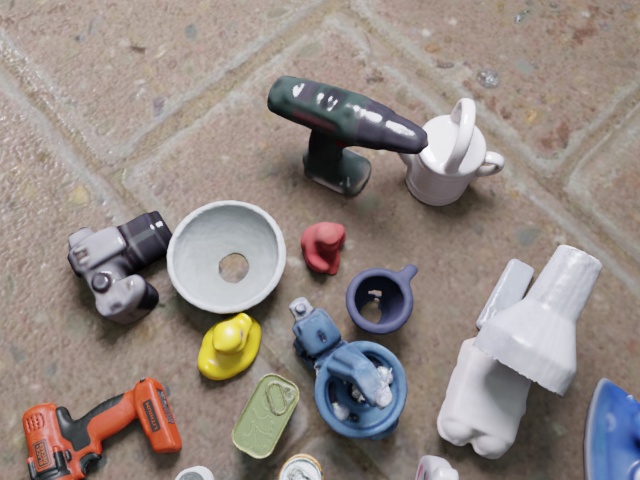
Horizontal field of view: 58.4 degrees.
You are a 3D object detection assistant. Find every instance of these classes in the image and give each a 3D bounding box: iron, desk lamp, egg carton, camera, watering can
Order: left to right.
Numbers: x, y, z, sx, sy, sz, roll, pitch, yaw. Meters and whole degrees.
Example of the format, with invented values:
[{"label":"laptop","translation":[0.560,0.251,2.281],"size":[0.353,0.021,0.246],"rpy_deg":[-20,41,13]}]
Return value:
[{"label":"camera","translation":[-0.271,0.026,0.815],"size":[0.137,0.101,0.143],"rpy_deg":[-31,75,-11]},{"label":"watering can","translation":[0.180,-0.130,0.831],"size":[0.173,0.194,0.101],"rpy_deg":[-8,72,-4]},{"label":"egg carton","translation":[0.226,0.216,0.785],"size":[0.107,0.069,0.150],"rpy_deg":[21,72,5]},{"label":"desk lamp","translation":[0.278,0.100,0.748],"size":[0.118,0.213,0.203],"rpy_deg":[29,73,8]},{"label":"iron","translation":[0.418,0.301,0.724],"size":[0.118,0.141,0.258],"rpy_deg":[-5,72,-3]}]

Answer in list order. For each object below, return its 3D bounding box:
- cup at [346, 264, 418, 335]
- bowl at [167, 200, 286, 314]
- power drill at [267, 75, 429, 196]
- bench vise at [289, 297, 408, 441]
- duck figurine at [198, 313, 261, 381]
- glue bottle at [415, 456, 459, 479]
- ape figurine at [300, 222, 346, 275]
[{"label":"cup","translation":[0.088,0.085,0.810],"size":[0.118,0.095,0.091],"rpy_deg":[-43,78,-14]},{"label":"bowl","translation":[-0.131,0.031,0.831],"size":[0.167,0.075,0.167],"rpy_deg":[1,72,-2]},{"label":"power drill","translation":[0.035,-0.145,0.824],"size":[0.229,0.208,0.076],"rpy_deg":[26,73,7]},{"label":"bench vise","translation":[0.023,0.164,0.716],"size":[0.207,0.220,0.121],"rpy_deg":[34,74,9]},{"label":"duck figurine","translation":[-0.128,0.143,0.789],"size":[0.077,0.086,0.105],"rpy_deg":[38,75,10]},{"label":"glue bottle","translation":[0.147,0.307,0.698],"size":[0.037,0.173,0.078],"rpy_deg":[10,72,2]},{"label":"ape figurine","translation":[0.008,0.003,0.836],"size":[0.078,0.092,0.076],"rpy_deg":[-42,77,-13]}]
